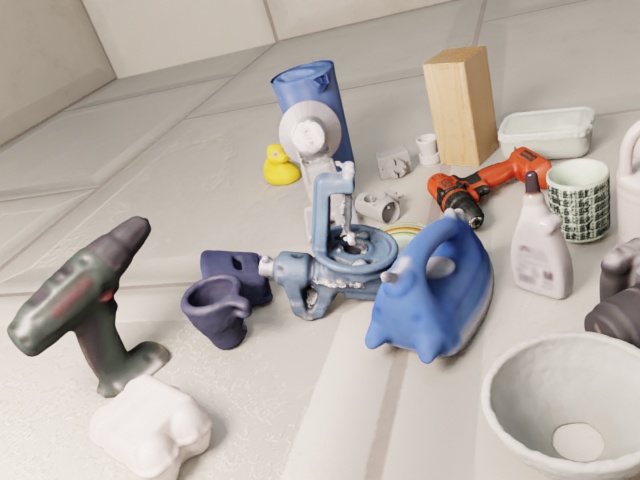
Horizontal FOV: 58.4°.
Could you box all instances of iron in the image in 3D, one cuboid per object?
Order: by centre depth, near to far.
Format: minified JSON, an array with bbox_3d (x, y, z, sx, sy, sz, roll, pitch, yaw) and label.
[{"bbox_3d":[0.153,0.035,0.742,0.118,0.142,0.259,7,38,37],"label":"iron"}]

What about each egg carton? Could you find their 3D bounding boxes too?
[{"bbox_3d":[-0.202,0.225,0.686,0.149,0.069,0.107,9,39,39],"label":"egg carton"}]

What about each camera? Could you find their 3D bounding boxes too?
[{"bbox_3d":[0.352,0.064,0.626,0.137,0.101,0.142,-23,30,-9],"label":"camera"}]

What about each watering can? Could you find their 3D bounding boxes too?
[{"bbox_3d":[0.427,-0.075,0.726,0.101,0.194,0.172,-19,29,-1],"label":"watering can"}]

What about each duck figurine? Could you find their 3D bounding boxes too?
[{"bbox_3d":[-0.095,-0.178,1.301,0.078,0.086,0.104,-34,33,-27],"label":"duck figurine"}]

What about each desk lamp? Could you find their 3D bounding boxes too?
[{"bbox_3d":[-0.002,-0.137,1.047,0.118,0.214,0.203,-16,29,4],"label":"desk lamp"}]

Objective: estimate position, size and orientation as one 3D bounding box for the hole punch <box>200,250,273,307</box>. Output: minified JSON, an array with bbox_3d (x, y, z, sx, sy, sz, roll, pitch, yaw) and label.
[{"bbox_3d":[-0.134,0.055,0.917,0.101,0.091,0.108,-20,29,-4],"label":"hole punch"}]

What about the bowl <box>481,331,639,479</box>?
[{"bbox_3d":[0.242,0.166,0.537,0.167,0.075,0.167,-13,29,8],"label":"bowl"}]

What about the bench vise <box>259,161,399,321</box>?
[{"bbox_3d":[0.009,0.008,0.786,0.207,0.220,0.121,-19,29,-3],"label":"bench vise"}]

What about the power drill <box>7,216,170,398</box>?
[{"bbox_3d":[-0.297,0.105,0.801,0.075,0.209,0.230,12,41,42],"label":"power drill"}]

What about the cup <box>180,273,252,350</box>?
[{"bbox_3d":[-0.131,0.110,0.817,0.117,0.095,0.092,7,37,37],"label":"cup"}]

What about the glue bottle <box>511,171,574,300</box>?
[{"bbox_3d":[0.273,-0.008,0.717,0.037,0.173,0.077,-35,33,-27],"label":"glue bottle"}]
